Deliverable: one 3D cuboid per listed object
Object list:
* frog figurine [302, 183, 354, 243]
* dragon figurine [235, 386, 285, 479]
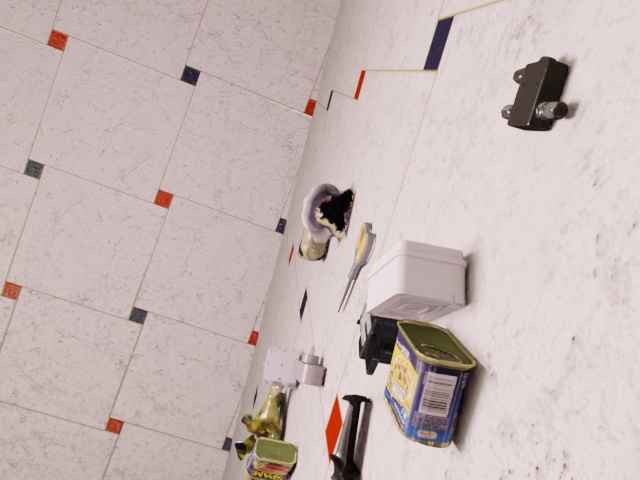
[{"bbox_3d":[0.004,-0.062,1.223,0.159,0.123,0.137,172,92,-69],"label":"frog figurine"},{"bbox_3d":[-0.140,0.522,1.417,0.246,0.122,0.403,-53,-20,-67],"label":"dragon figurine"}]
